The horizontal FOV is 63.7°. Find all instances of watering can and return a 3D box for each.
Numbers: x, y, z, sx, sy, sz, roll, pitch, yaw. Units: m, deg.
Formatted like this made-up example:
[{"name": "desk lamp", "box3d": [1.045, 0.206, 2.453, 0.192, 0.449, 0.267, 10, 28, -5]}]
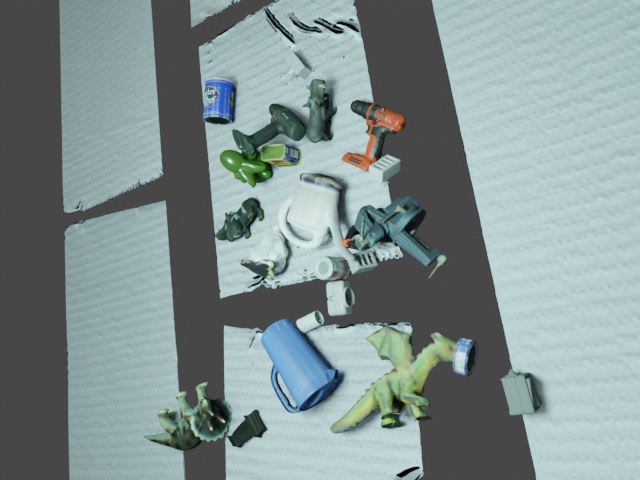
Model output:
[{"name": "watering can", "box3d": [0.005, -0.075, 1.488, 0.350, 0.103, 0.224, 22, 95, 44]}]

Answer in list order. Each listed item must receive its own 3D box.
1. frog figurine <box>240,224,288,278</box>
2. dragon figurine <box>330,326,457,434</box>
[{"name": "frog figurine", "box3d": [-0.158, 0.033, 1.610, 0.136, 0.121, 0.163, -17, 39, 39]}, {"name": "dragon figurine", "box3d": [0.180, 0.350, 1.342, 0.407, 0.120, 0.248, -22, 55, 27]}]
